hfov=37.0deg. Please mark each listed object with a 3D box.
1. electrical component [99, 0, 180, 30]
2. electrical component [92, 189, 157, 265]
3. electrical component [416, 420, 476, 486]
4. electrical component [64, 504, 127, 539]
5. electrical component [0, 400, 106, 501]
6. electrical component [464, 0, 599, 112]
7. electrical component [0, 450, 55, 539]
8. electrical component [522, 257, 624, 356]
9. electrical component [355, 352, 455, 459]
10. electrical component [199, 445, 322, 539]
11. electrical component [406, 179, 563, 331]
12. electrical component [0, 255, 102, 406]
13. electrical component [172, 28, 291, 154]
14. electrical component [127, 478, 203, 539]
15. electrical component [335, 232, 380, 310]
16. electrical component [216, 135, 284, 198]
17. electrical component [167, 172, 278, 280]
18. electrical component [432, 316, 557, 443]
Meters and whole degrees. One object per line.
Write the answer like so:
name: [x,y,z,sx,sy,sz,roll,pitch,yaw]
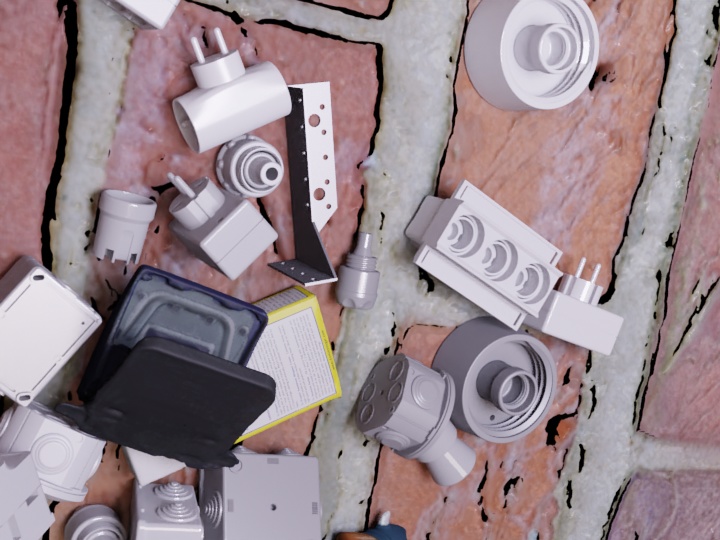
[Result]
electrical component: [-0.151,-0.216,0.744,0.066,0.047,0.076,32,87,-28]
electrical component: [-0.172,-0.031,0.781,0.040,0.040,0.046,10,103,-28]
electrical component: [0.069,0.154,0.939,0.045,0.045,0.055,-43,116,-12]
electrical component: [-0.197,0.205,0.809,0.043,0.062,0.043,-6,104,-25]
electrical component: [-0.225,0.128,0.768,0.080,0.080,0.051,30,82,-29]
electrical component: [0.148,-0.184,0.892,0.108,0.060,0.108,-6,104,-26]
electrical component: [-0.292,0.164,0.696,0.150,0.089,0.061,-8,107,15]
electrical component: [0.196,0.027,0.972,0.083,0.047,0.075,20,92,-29]
electrical component: [0.038,0.112,0.896,0.051,0.080,0.080,30,88,-23]
electrical component: [-0.078,0.191,0.851,0.100,0.048,0.099,8,67,-28]
electrical component: [0.103,-0.013,0.907,0.121,0.063,0.078,33,86,-29]
electrical component: [-0.239,0.045,0.751,0.096,0.061,0.061,-49,117,-9]
electrical component: [-0.100,-0.136,0.789,0.077,0.043,0.079,-27,112,-19]
electrical component: [-0.150,0.215,0.815,0.048,0.100,0.099,6,99,-15]
electrical component: [0.000,0.000,0.876,0.035,0.035,0.061,7,96,-28]
electrical component: [-0.077,-0.075,0.804,0.048,0.062,0.048,-6,104,-25]
electrical component: [-0.113,-0.042,0.782,0.047,0.083,0.075,-45,117,-10]
electrical component: [0.123,0.100,0.944,0.108,0.060,0.108,-6,104,-26]
